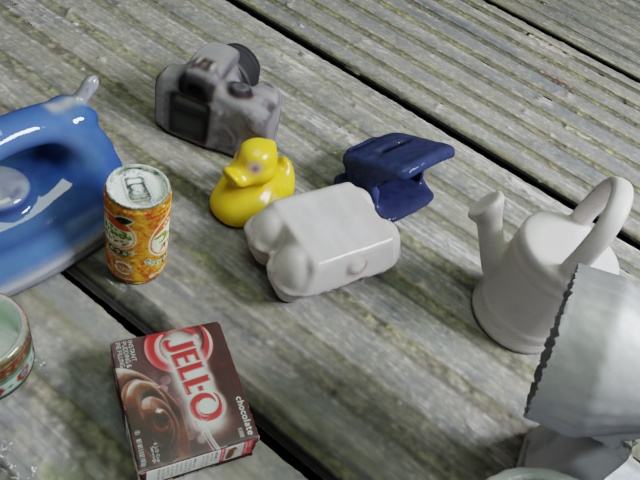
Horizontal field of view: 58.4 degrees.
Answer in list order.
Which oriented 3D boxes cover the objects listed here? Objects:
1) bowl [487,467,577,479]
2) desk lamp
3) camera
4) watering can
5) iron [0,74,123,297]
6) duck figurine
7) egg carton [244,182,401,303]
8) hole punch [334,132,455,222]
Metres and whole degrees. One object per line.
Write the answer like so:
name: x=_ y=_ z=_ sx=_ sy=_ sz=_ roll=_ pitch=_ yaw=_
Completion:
bowl: x=0.156 y=0.253 z=0.399 sx=0.167 sy=0.075 sz=0.167 roll=10 pitch=47 yaw=-10
desk lamp: x=0.231 y=0.139 z=0.431 sx=0.203 sy=0.213 sz=0.118 roll=31 pitch=47 yaw=10
camera: x=-0.105 y=-0.183 z=0.684 sx=0.143 sy=0.101 sz=0.137 roll=22 pitch=46 yaw=1
watering can: x=0.225 y=0.017 z=0.552 sx=0.173 sy=0.194 sz=0.101 roll=14 pitch=47 yaw=-6
iron: x=-0.271 y=-0.036 z=0.469 sx=0.118 sy=0.141 sz=0.259 roll=33 pitch=48 yaw=12
duck figurine: x=-0.066 y=-0.071 z=0.608 sx=0.077 sy=0.086 sz=0.105 roll=41 pitch=50 yaw=19
egg carton: x=0.005 y=0.002 z=0.577 sx=0.151 sy=0.069 sz=0.107 roll=-18 pitch=57 yaw=-31
hole punch: x=0.085 y=-0.089 z=0.671 sx=0.109 sy=0.091 sz=0.101 roll=-28 pitch=63 yaw=-36
